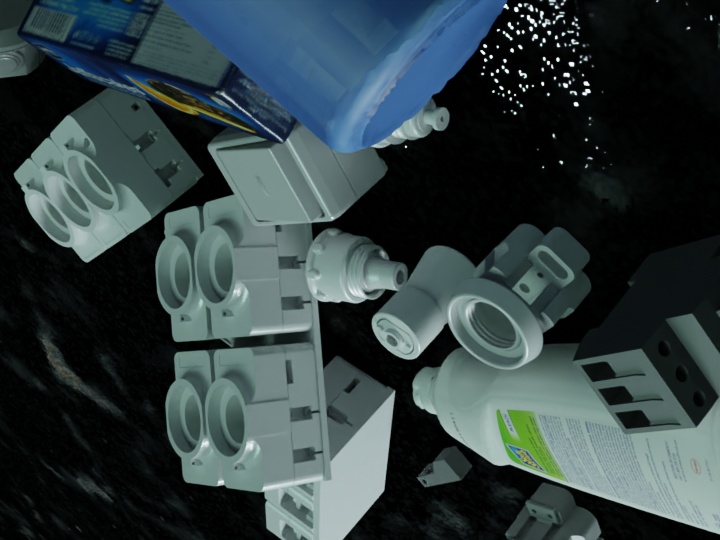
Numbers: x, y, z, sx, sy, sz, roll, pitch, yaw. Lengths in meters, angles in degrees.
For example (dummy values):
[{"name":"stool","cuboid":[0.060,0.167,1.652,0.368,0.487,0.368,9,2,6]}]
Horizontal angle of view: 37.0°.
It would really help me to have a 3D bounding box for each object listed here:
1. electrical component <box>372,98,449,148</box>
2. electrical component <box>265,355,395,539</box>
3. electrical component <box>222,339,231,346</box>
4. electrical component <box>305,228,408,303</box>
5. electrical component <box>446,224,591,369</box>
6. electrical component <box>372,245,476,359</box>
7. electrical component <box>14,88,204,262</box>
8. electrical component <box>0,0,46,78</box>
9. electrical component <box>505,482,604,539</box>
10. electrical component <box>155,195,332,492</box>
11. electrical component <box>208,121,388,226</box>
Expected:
[{"name":"electrical component","cuboid":[0.012,-0.085,0.572,0.078,0.040,0.040,15,137,38]},{"name":"electrical component","cuboid":[-0.028,0.147,0.829,0.062,0.089,0.150,31,145,22]},{"name":"electrical component","cuboid":[-0.082,0.048,0.819,0.077,0.047,0.065,35,146,17]},{"name":"electrical component","cuboid":[0.000,0.000,0.678,0.062,0.048,0.048,10,133,35]},{"name":"electrical component","cuboid":[0.084,0.017,0.588,0.058,0.057,0.078,44,148,2]},{"name":"electrical component","cuboid":[0.038,0.021,0.638,0.044,0.065,0.044,29,144,24]},{"name":"electrical component","cuboid":[-0.195,-0.068,0.806,0.089,0.062,0.150,52,147,-11]},{"name":"electrical component","cuboid":[-0.252,-0.174,0.739,0.080,0.080,0.051,42,153,6]},{"name":"electrical component","cuboid":[0.129,0.194,0.734,0.058,0.057,0.078,9,133,43]},{"name":"electrical component","cuboid":[-0.081,0.048,0.719,0.105,0.060,0.186,-8,85,52]},{"name":"electrical component","cuboid":[-0.044,-0.064,0.641,0.096,0.061,0.061,-1,126,49]}]
